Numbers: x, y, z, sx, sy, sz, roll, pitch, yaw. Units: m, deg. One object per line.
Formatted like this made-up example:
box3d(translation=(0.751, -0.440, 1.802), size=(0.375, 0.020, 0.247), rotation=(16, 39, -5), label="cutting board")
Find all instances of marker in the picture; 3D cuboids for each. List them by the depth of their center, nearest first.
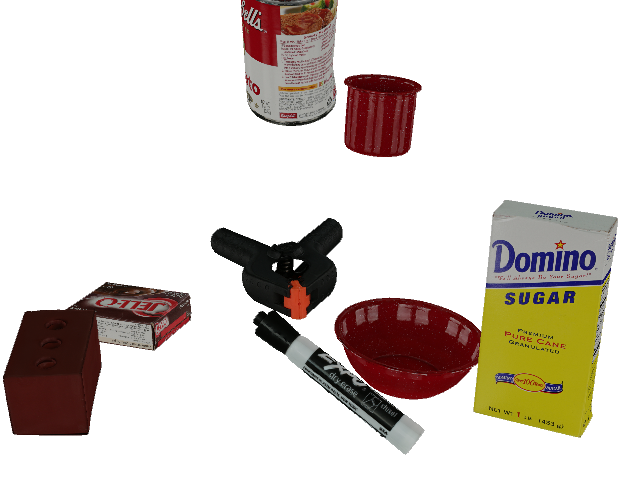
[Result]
box3d(translation=(0.009, 0.082, 0.635), size=(0.121, 0.020, 0.020), rotation=(37, 9, 12), label="marker")

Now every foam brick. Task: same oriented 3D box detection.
box3d(translation=(-0.184, 0.091, 0.739), size=(0.053, 0.051, 0.078), rotation=(-1, 31, -4), label="foam brick")

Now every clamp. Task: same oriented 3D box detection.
box3d(translation=(-0.040, 0.020, 0.917), size=(0.120, 0.039, 0.171), rotation=(-8, 19, 3), label="clamp")

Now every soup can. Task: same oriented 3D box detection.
box3d(translation=(-0.021, -0.141, 0.753), size=(0.068, 0.102, 0.068), rotation=(0, 43, 0), label="soup can")

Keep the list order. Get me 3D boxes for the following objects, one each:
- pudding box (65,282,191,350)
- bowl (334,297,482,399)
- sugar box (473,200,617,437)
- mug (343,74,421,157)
box3d(translation=(-0.215, 0.084, 1.197), size=(0.114, 0.039, 0.090), rotation=(4, 19, 19), label="pudding box")
box3d(translation=(0.092, 0.121, 1.133), size=(0.162, 0.055, 0.162), rotation=(5, 24, -3), label="bowl")
box3d(translation=(0.178, 0.062, 0.853), size=(0.093, 0.176, 0.048), rotation=(10, 23, 23), label="sugar box")
box3d(translation=(0.079, -0.153, 1.295), size=(0.093, 0.081, 0.117), rotation=(18, 26, 31), label="mug")
